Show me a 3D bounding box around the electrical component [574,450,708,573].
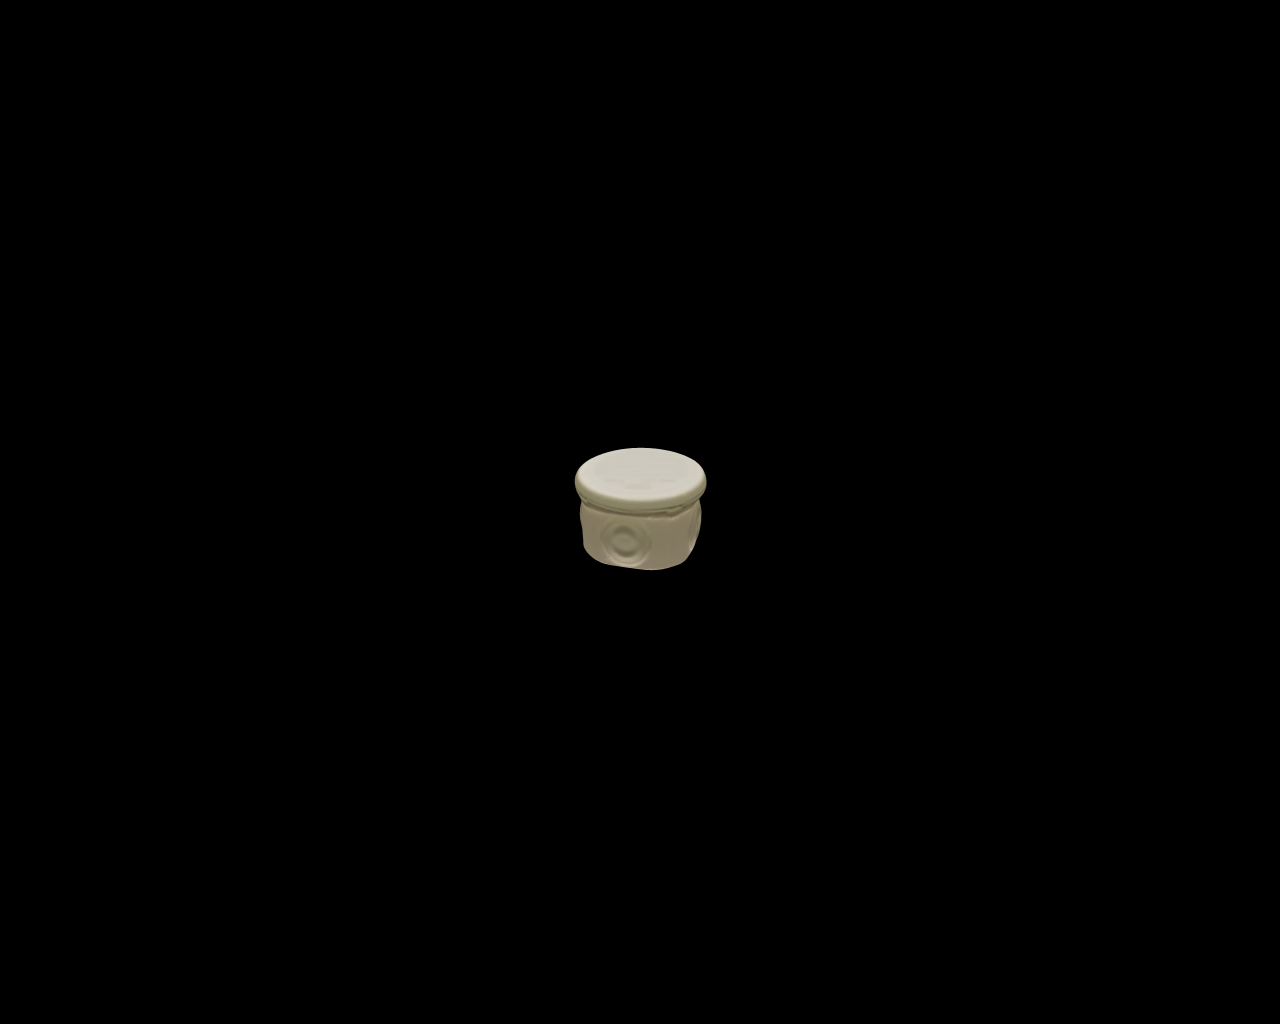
[{"bbox_3d":[0.001,-0.003,0.650,0.080,0.050,0.080,0,26,0],"label":"electrical component"}]
